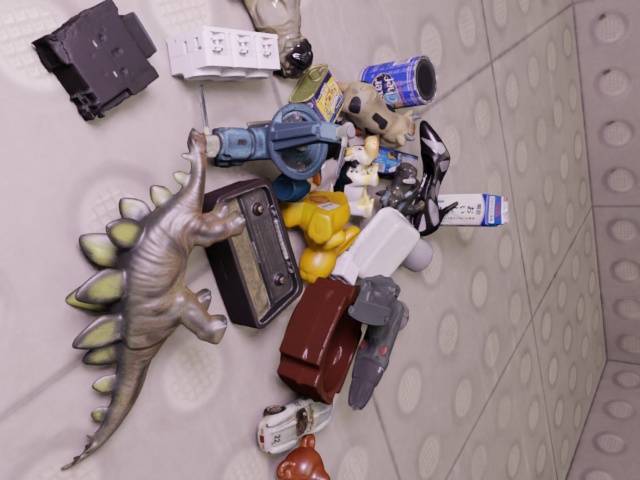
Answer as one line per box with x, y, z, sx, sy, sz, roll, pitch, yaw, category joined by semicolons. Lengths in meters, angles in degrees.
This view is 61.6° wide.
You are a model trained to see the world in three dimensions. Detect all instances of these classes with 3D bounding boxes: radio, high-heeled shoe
-0.114;0.018;0.890;0.131;0.073;0.229;-34;117;-44;radio
0.230;-0.134;1.230;0.145;0.086;0.248;-27;104;-10;high-heeled shoe

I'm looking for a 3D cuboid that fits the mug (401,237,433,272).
0.210;0.010;1.279;0.107;0.081;0.109;25;78;-38;mug

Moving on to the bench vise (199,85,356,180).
-0.055;-0.154;0.814;0.223;0.241;0.128;7;88;-43;bench vise

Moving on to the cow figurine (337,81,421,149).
0.124;-0.258;1.123;0.194;0.127;0.085;34;69;-43;cow figurine

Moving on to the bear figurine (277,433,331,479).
0.002;0.478;1.017;0.120;0.132;0.195;-34;123;-48;bear figurine

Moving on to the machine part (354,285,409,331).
0.125;0.153;1.185;0.243;0.079;0.079;24;73;-48;machine part

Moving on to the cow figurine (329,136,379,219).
0.069;-0.129;1.075;0.068;0.098;0.167;-67;163;-63;cow figurine

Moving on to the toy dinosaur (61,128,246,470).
-0.227;0.077;0.718;0.198;0.105;0.471;11;90;-32;toy dinosaur

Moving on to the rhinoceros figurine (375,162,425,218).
0.165;-0.081;1.183;0.112;0.073;0.190;0;126;-34;rhinoceros figurine

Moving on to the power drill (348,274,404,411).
0.102;0.181;1.004;0.232;0.086;0.207;-61;150;-35;power drill

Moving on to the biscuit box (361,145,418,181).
0.144;-0.170;1.201;0.202;0.063;0.059;2;91;-50;biscuit box

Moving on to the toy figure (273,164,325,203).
-0.034;-0.104;0.959;0.154;0.064;0.057;-35;137;-64;toy figure

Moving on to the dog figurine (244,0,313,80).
-0.059;-0.399;0.934;0.172;0.121;0.190;-63;149;-22;dog figurine

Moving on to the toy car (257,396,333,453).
-0.039;0.335;1.012;0.201;0.056;0.073;-8;98;-50;toy car

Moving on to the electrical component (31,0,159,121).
-0.278;-0.237;0.693;0.134;0.058;0.114;-55;132;-33;electrical component

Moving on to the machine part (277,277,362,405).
0.005;0.185;0.991;0.201;0.087;0.201;68;41;-59;machine part

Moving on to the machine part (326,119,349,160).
0.016;-0.188;1.068;0.139;0.039;0.084;-41;130;-43;machine part

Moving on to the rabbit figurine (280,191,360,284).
-0.002;-0.003;1.019;0.162;0.122;0.173;-29;128;-56;rabbit figurine
